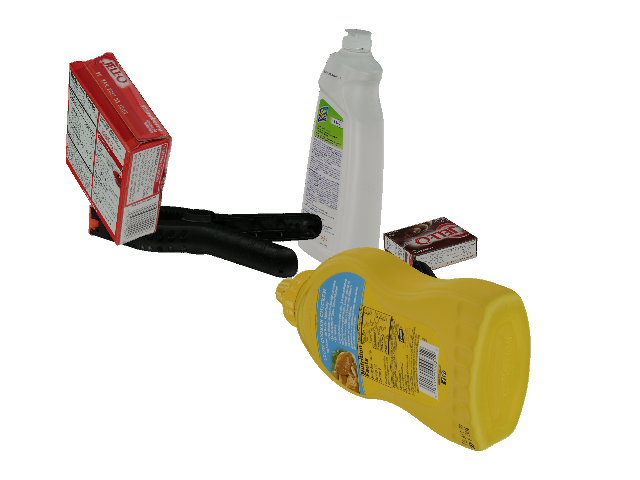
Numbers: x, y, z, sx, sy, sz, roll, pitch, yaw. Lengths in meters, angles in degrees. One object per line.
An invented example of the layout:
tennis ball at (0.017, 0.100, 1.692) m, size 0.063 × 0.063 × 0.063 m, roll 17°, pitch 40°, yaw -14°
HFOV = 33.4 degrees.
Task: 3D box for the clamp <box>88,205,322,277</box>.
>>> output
clamp at (-0.104, -0.005, 0.938) m, size 0.210 × 0.036 × 0.164 m, roll 5°, pitch 12°, yaw 0°

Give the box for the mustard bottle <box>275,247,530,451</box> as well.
mustard bottle at (0.040, 0.056, 0.674) m, size 0.058 × 0.096 × 0.192 m, roll -18°, pitch 25°, yaw -40°

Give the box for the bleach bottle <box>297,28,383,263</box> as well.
bleach bottle at (0.032, -0.099, 1.156) m, size 0.067 × 0.251 × 0.103 m, roll -9°, pitch 25°, yaw -36°

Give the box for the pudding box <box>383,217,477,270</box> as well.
pudding box at (0.164, 0.007, 1.594) m, size 0.113 × 0.039 × 0.090 m, roll -17°, pitch 28°, yaw -22°

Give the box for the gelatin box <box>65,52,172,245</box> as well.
gelatin box at (-0.120, -0.053, 0.627) m, size 0.030 × 0.073 × 0.089 m, roll -21°, pitch -29°, yaw -29°

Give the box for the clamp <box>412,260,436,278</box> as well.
clamp at (0.118, 0.068, 1.064) m, size 0.172 × 0.039 × 0.120 m, roll 26°, pitch 39°, yaw 32°
